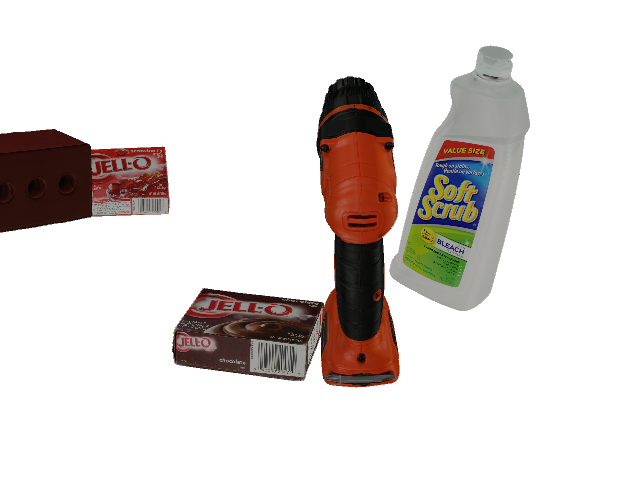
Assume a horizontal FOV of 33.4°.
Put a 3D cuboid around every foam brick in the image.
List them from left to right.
[{"bbox_3d":[-0.198,-0.040,0.704,0.078,0.053,0.051,-13,25,-38],"label":"foam brick"}]

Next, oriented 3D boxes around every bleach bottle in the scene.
[{"bbox_3d":[0.131,-0.060,0.978,0.103,0.251,0.068,27,40,27],"label":"bleach bottle"}]

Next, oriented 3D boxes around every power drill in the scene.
[{"bbox_3d":[0.025,-0.005,0.760,0.057,0.188,0.184,-2,33,2],"label":"power drill"}]

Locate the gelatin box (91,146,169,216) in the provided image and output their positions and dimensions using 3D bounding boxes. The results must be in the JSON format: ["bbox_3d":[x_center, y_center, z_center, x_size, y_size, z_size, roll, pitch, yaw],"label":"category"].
[{"bbox_3d":[-0.202,-0.061,1.099,0.089,0.073,0.030,-2,-40,-11],"label":"gelatin box"}]

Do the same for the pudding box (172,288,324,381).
[{"bbox_3d":[-0.059,0.078,0.902,0.113,0.039,0.090,8,21,7],"label":"pudding box"}]
